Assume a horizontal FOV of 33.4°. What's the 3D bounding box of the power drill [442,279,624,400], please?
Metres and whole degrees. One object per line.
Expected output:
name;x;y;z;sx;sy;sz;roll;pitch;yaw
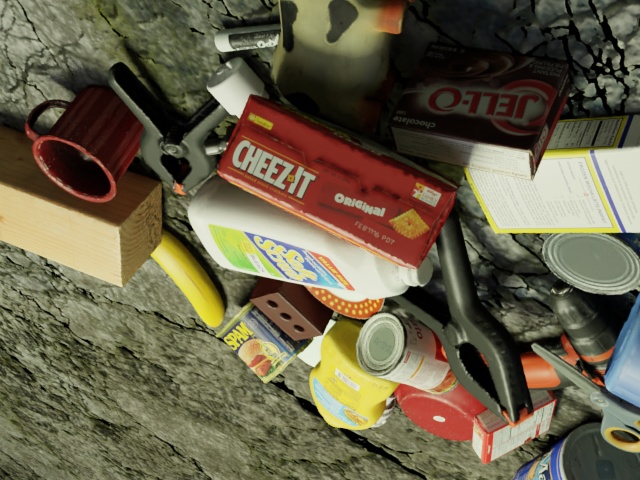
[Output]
power drill;0.214;0.105;1.033;0.188;0.057;0.184;-6;135;43

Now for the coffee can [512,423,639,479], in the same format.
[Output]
coffee can;0.283;0.272;1.178;0.103;0.102;0.140;28;149;0

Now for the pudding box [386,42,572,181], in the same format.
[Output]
pudding box;0.118;-0.096;0.786;0.114;0.090;0.039;12;146;25

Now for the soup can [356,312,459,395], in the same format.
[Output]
soup can;0.094;0.118;1.102;0.069;0.068;0.102;-8;158;44

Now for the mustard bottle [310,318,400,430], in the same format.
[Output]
mustard bottle;0.035;0.169;1.227;0.096;0.058;0.192;35;148;12

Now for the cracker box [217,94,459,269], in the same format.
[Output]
cracker box;0.023;-0.046;0.848;0.164;0.072;0.213;26;-173;5

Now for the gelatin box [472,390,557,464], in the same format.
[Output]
gelatin box;0.208;0.196;1.147;0.030;0.089;0.073;56;165;33

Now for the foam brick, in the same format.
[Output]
foam brick;-0.027;0.065;1.172;0.078;0.051;0.053;44;145;-24

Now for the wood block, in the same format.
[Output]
wood block;-0.285;-0.039;1.170;0.206;0.090;0.091;20;133;14

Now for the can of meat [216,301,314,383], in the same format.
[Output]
can of meat;-0.064;0.112;1.245;0.084;0.057;0.102;46;147;0

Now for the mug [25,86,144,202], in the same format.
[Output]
mug;-0.235;-0.103;1.063;0.117;0.081;0.093;24;149;6

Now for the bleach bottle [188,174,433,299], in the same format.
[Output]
bleach bottle;-0.007;0.001;1.017;0.251;0.068;0.102;12;143;38

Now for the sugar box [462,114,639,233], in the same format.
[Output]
sugar box;0.206;-0.050;0.830;0.177;0.048;0.093;-1;138;34

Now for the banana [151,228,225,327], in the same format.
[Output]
banana;-0.158;0.042;1.262;0.070;0.037;0.197;28;157;54

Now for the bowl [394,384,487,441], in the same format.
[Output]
bowl;0.143;0.178;1.199;0.162;0.055;0.162;21;148;13

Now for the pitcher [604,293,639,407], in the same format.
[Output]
pitcher;0.364;0.135;0.885;0.243;0.149;0.145;24;155;13

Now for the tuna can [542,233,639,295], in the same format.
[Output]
tuna can;0.234;0.007;0.899;0.086;0.033;0.086;20;148;13

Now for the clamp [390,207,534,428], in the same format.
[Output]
clamp;0.130;0.082;1.010;0.210;0.036;0.165;62;153;8

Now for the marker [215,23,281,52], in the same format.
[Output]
marker;-0.035;-0.168;0.872;0.121;0.020;0.020;2;140;36

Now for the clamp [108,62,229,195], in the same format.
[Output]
clamp;-0.147;-0.106;1.028;0.120;0.039;0.172;23;146;2

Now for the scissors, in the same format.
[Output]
scissors;0.261;0.156;1.011;0.201;0.016;0.096;28;149;-9
